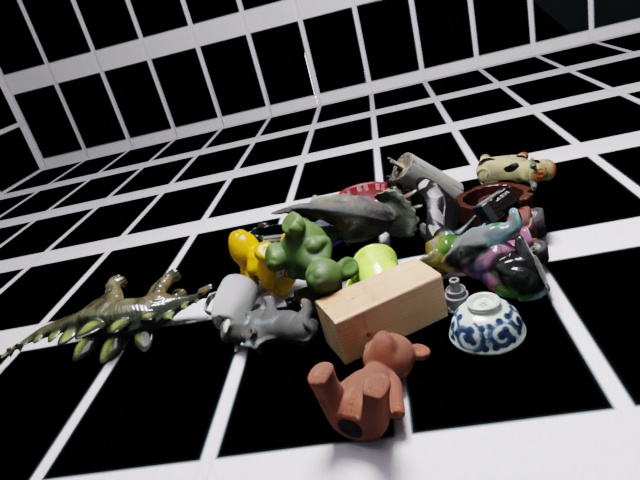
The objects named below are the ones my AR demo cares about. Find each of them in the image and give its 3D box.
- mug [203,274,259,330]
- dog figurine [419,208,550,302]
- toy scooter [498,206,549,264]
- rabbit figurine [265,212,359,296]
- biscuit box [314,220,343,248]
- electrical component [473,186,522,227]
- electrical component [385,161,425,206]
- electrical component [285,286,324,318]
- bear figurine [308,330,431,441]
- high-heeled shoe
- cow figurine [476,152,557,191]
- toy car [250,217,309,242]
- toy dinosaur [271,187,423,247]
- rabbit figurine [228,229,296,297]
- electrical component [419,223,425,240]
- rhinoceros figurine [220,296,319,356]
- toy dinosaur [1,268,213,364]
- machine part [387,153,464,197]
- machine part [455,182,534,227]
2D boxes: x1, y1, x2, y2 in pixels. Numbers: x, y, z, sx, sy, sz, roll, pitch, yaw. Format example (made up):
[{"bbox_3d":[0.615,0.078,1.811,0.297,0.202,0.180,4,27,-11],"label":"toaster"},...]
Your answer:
[{"bbox_3d":[-0.191,0.133,1.103,0.110,0.080,0.107,-3,36,15],"label":"mug"},{"bbox_3d":[0.283,0.046,0.982,0.219,0.108,0.191,-24,55,29],"label":"dog figurine"},{"bbox_3d":[0.383,-0.005,1.076,0.135,0.075,0.184,-8,28,25],"label":"toy scooter"},{"bbox_3d":[-0.009,0.053,1.007,0.121,0.159,0.170,-51,37,12],"label":"rabbit figurine"},{"bbox_3d":[-0.003,-0.004,1.309,0.203,0.059,0.063,-33,29,-34],"label":"biscuit box"},{"bbox_3d":[0.351,-0.059,1.120,0.119,0.047,0.075,-34,0,5],"label":"electrical component"},{"bbox_3d":[0.239,-0.140,1.393,0.134,0.114,0.058,-31,29,-30],"label":"electrical component"},{"bbox_3d":[-0.017,0.122,1.073,0.102,0.045,0.078,-25,55,-16],"label":"electrical component"},{"bbox_3d":[0.082,0.186,0.778,0.120,0.131,0.196,7,38,30],"label":"bear figurine"},{"bbox_3d":[0.241,-0.039,1.169,0.145,0.086,0.249,-49,33,9],"label":"high-heeled shoe"},{"bbox_3d":[0.496,-0.177,1.366,0.195,0.085,0.127,3,24,29],"label":"cow figurine"},{"bbox_3d":[-0.101,-0.013,1.393,0.202,0.056,0.073,-6,32,22],"label":"toy car"},{"bbox_3d":[0.087,-0.050,1.159,0.192,0.131,0.404,-11,-1,32],"label":"toy dinosaur"},{"bbox_3d":[-0.127,0.040,1.171,0.173,0.162,0.122,27,44,25],"label":"rabbit figurine"},{"bbox_3d":[0.265,-0.020,1.236,0.063,0.021,0.094,-15,24,-1],"label":"electrical component"},{"bbox_3d":[-0.092,0.165,0.995,0.190,0.073,0.112,-4,37,20],"label":"rhinoceros figurine"},{"bbox_3d":[-0.447,0.167,1.151,0.472,0.104,0.199,-15,27,12],"label":"toy dinosaur"},{"bbox_3d":[0.264,-0.142,1.310,0.243,0.079,0.079,24,14,-22],"label":"machine part"},{"bbox_3d":[0.403,-0.080,1.244,0.179,0.056,0.179,-12,23,5],"label":"machine part"}]
